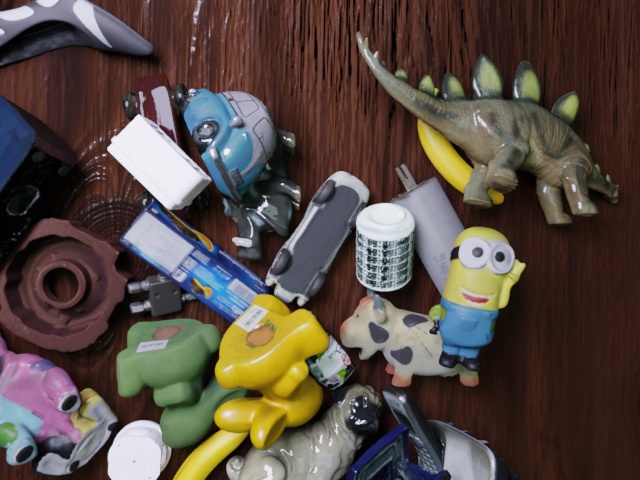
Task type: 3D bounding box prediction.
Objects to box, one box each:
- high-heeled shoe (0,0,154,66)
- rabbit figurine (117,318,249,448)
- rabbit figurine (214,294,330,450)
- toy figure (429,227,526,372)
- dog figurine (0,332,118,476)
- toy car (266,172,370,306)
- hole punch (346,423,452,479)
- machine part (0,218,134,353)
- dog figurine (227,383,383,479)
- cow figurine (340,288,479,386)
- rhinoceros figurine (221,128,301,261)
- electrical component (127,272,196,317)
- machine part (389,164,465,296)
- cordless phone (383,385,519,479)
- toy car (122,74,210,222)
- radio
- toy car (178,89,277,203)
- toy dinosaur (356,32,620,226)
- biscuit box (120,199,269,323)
[{"bbox_3d":[-0.361,-0.255,0.717,0.249,0.086,0.145,24,90,0],"label":"high-heeled shoe"},{"bbox_3d":[-0.180,0.196,0.729,0.159,0.121,0.170,-11,109,-12],"label":"rabbit figurine"},{"bbox_3d":[-0.049,0.179,0.670,0.162,0.122,0.173,-54,138,-32],"label":"rabbit figurine"},{"bbox_3d":[0.192,0.072,0.689,0.082,0.089,0.180,8,99,-19],"label":"toy figure"},{"bbox_3d":[-0.393,0.193,0.701,0.219,0.191,0.108,28,68,24],"label":"dog figurine"},{"bbox_3d":[-0.002,-0.002,0.758,0.073,0.056,0.201,33,85,-10],"label":"toy car"},{"bbox_3d":[0.087,0.314,0.690,0.142,0.115,0.092,-28,63,-39],"label":"hole punch"},{"bbox_3d":[-0.345,0.060,0.726,0.179,0.056,0.179,0,91,-4],"label":"machine part"},{"bbox_3d":[-0.017,0.271,0.743,0.172,0.121,0.190,26,75,-13],"label":"dog figurine"},{"bbox_3d":[0.125,0.135,0.757,0.195,0.085,0.127,2,95,-3],"label":"cow figurine"},{"bbox_3d":[-0.081,-0.065,0.743,0.112,0.073,0.190,2,89,-6],"label":"rhinoceros figurine"},{"bbox_3d":[-0.213,0.072,0.735,0.094,0.021,0.063,-10,127,-26],"label":"electrical component"},{"bbox_3d":[0.171,0.001,0.764,0.079,0.079,0.243,-29,93,-5],"label":"machine part"},{"bbox_3d":[0.166,0.271,0.716,0.089,0.147,0.184,-41,110,-19],"label":"cordless phone"},{"bbox_3d":[-0.211,-0.123,0.741,0.089,0.053,0.202,-10,94,5],"label":"toy car"},{"bbox_3d":[-0.425,-0.057,0.684,0.131,0.073,0.229,34,87,28],"label":"radio"},{"bbox_3d":[-0.107,-0.132,0.677,0.103,0.109,0.162,-24,50,-5],"label":"toy car"},{"bbox_3d":[0.251,-0.144,0.743,0.471,0.105,0.198,16,70,-22],"label":"toy dinosaur"},{"bbox_3d":[-0.162,0.033,0.721,0.202,0.063,0.059,39,99,-15],"label":"biscuit box"}]
